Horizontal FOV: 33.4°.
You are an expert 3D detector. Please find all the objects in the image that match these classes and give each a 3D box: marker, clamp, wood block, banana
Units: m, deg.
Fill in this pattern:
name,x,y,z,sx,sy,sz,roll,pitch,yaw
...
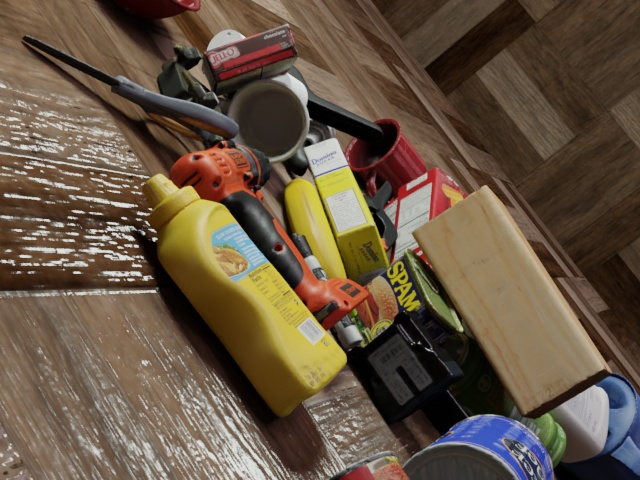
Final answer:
name,x,y,z,sx,sy,sz,roll,pitch,yaw
marker,0.003,0.045,0.977,0.121,0.020,0.020,61,18,20
clamp,0.057,-0.034,1.266,0.120,0.039,0.171,10,40,-32
wood block,0.187,0.062,1.038,0.206,0.090,0.090,61,12,20
banana,-0.009,-0.009,1.058,0.069,0.037,0.198,76,-4,-46
clamp,-0.029,-0.167,1.278,0.164,0.036,0.210,-18,61,-45

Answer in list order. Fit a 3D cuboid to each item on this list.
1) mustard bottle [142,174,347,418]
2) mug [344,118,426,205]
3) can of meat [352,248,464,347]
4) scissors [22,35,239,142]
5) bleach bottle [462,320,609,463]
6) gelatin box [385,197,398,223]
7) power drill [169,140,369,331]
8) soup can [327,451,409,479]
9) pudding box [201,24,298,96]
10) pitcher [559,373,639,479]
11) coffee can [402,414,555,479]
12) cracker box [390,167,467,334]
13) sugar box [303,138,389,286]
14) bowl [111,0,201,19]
name,x,y,z,sx,sy,sz,roll,pitch,yaw
mustard bottle,-0.062,0.032,0.763,0.191,0.058,0.096,52,19,2
mug,0.090,-0.097,1.461,0.081,0.093,0.117,46,42,-35
can of meat,0.078,0.071,1.020,0.057,0.084,0.102,39,19,-35
scissors,-0.143,-0.121,0.882,0.096,0.016,0.201,12,-10,33
bleach bottle,0.229,0.133,1.173,0.250,0.068,0.102,49,36,-25
gelatin box,0.132,-0.025,1.417,0.030,0.073,0.089,28,26,-56
power drill,-0.040,-0.004,0.920,0.187,0.057,0.184,50,16,3
soup can,0.043,0.194,0.670,0.102,0.069,0.068,59,17,24
pudding box,-0.074,-0.183,1.099,0.113,0.090,0.039,167,-96,-83
pitcher,0.396,0.291,1.340,0.242,0.145,0.149,46,43,-28
coffee can,0.120,0.195,0.818,0.103,0.103,0.140,54,16,12
cracker box,0.163,0.036,1.277,0.164,0.072,0.213,44,32,-23
sugar box,0.030,-0.024,1.120,0.176,0.048,0.093,-106,177,-52
bowl,-0.199,-0.284,1.109,0.162,0.055,0.162,46,16,-18
